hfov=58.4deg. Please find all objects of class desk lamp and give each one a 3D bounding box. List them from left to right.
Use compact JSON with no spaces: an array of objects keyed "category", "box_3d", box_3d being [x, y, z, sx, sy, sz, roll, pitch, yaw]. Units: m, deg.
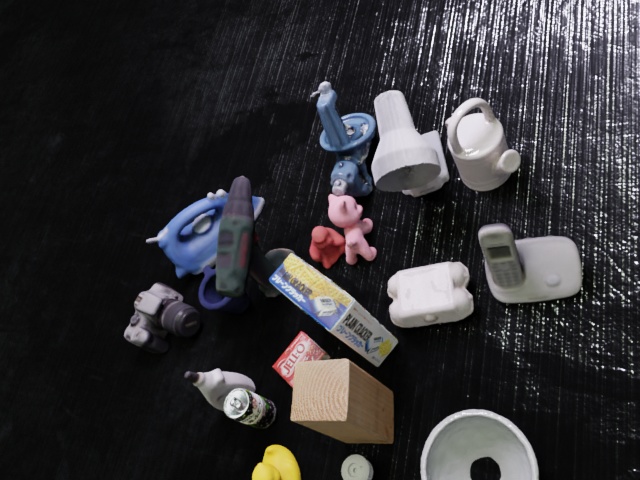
[{"category":"desk lamp","box_3d":[0.164,-0.165,1.075,0.117,0.214,0.203,-17,57,19]}]

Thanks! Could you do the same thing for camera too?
[{"category":"camera","box_3d":[-0.334,0.172,1.225,0.136,0.101,0.143,15,72,33]}]

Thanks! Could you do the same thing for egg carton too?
[{"category":"egg carton","box_3d":[0.192,0.099,1.007,0.150,0.070,0.107,-14,59,21]}]

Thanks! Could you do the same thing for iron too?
[{"category":"iron","box_3d":[-0.255,-0.040,1.273,0.258,0.142,0.118,-41,53,2]}]

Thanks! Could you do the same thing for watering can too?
[{"category":"watering can","box_3d":[0.288,-0.176,1.028,0.172,0.195,0.101,22,76,35]}]

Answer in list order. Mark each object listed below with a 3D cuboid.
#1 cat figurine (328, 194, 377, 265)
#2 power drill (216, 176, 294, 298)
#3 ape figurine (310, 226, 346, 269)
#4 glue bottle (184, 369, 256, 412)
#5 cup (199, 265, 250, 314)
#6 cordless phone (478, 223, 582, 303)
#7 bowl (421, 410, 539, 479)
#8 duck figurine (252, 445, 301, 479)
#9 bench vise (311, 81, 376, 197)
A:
[{"category":"cat figurine","box_3d":[0.056,-0.031,1.119,0.067,0.118,0.127,-18,57,18]},{"category":"power drill","box_3d":[-0.132,0.018,1.134,0.075,0.209,0.229,-4,63,26]},{"category":"ape figurine","box_3d":[0.010,0.004,1.140,0.077,0.092,0.076,-10,60,23]},{"category":"glue bottle","box_3d":[-0.192,0.268,1.052,0.078,0.174,0.037,-40,53,3]},{"category":"cup","box_3d":[-0.196,0.107,1.191,0.091,0.095,0.117,-42,53,2]},{"category":"cordless phone","box_3d":[0.328,0.026,0.902,0.147,0.186,0.094,-12,59,22]},{"category":"bowl","box_3d":[0.239,0.342,0.846,0.167,0.075,0.167,-12,59,22]},{"category":"duck figurine","box_3d":[-0.083,0.402,0.976,0.077,0.086,0.104,-20,56,17]},{"category":"bench vise","box_3d":[0.054,-0.199,1.148,0.121,0.220,0.207,-20,57,17]}]
